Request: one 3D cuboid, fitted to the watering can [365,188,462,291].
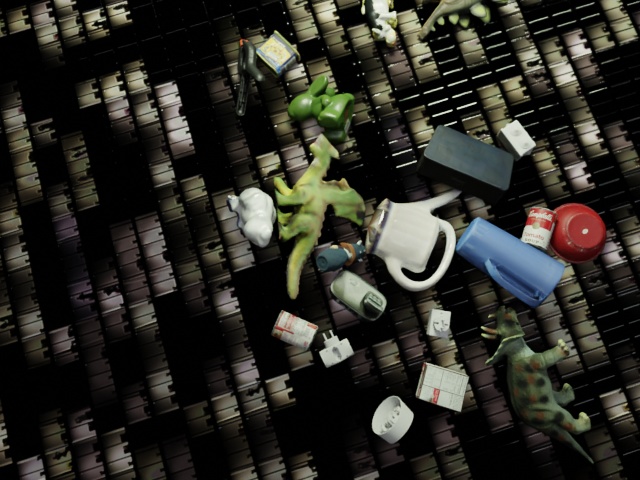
[{"bbox_3d":[0.247,-0.041,1.325,0.224,0.102,0.353,21,68,4],"label":"watering can"}]

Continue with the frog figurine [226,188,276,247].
[{"bbox_3d":[-0.151,-0.056,1.296,0.123,0.161,0.135,-17,117,-31],"label":"frog figurine"}]

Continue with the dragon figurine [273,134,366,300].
[{"bbox_3d":[0.004,-0.067,1.336,0.243,0.122,0.411,-8,89,-9],"label":"dragon figurine"}]
